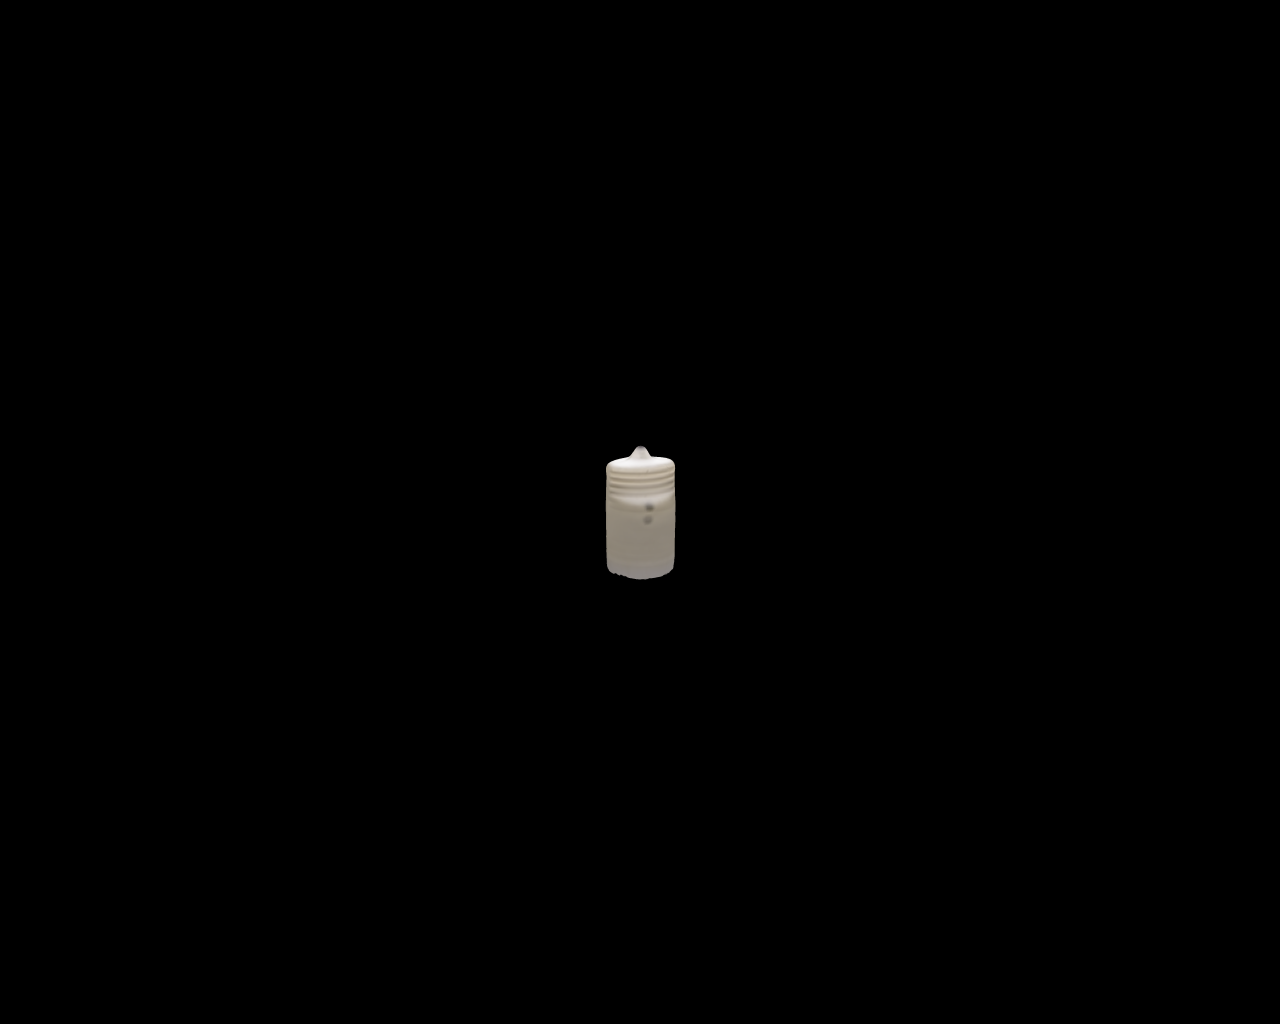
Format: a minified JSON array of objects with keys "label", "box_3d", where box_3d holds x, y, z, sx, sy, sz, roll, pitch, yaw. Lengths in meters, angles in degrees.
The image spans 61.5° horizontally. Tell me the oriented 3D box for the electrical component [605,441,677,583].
[{"label":"electrical component","box_3d":[0.001,-0.003,0.650,0.043,0.080,0.043,0,18,0]}]
